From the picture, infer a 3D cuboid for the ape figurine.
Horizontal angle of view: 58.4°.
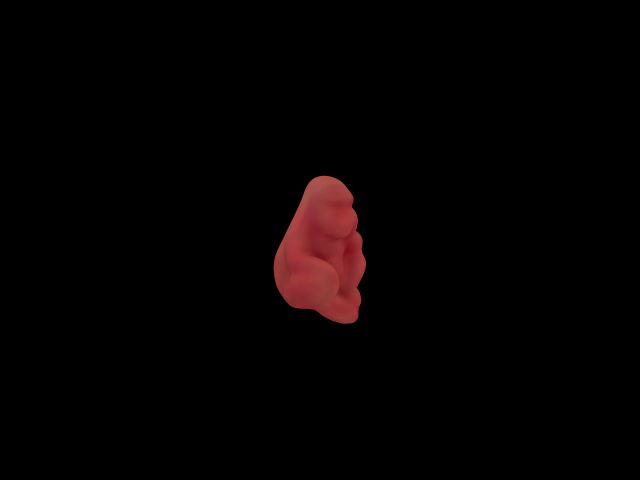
[{"bbox_3d":[0.004,0.001,0.400,0.075,0.092,0.078,17,27,38],"label":"ape figurine"}]
